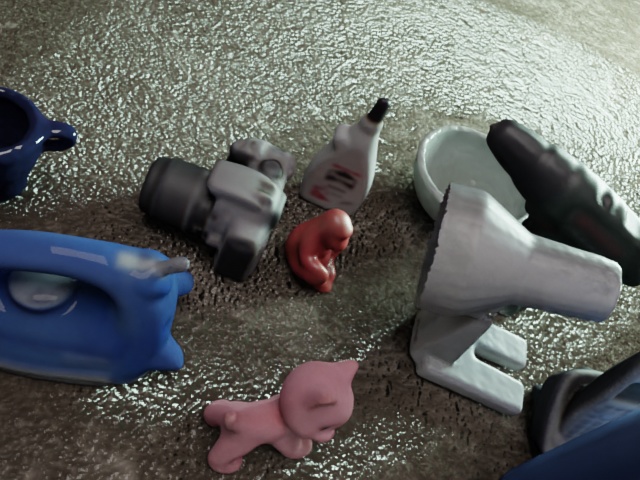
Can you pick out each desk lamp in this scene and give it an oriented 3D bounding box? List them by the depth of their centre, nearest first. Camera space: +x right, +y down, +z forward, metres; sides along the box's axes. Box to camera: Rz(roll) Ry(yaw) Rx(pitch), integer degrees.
[{"bbox_3d":[0.167,0.059,0.564,0.203,0.213,0.118,25,52,-5],"label":"desk lamp"}]

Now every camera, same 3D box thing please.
[{"bbox_3d":[-0.106,-0.053,0.596,0.137,0.100,0.143,21,53,-8],"label":"camera"}]

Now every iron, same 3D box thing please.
[{"bbox_3d":[-0.230,0.034,0.460,0.259,0.141,0.118,10,55,-17],"label":"iron"}]

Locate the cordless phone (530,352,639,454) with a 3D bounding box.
[{"bbox_3d":[0.314,0.167,0.571,0.148,0.185,0.094,12,54,-15],"label":"cordless phone"}]

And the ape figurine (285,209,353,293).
[{"bbox_3d":[0.006,0.002,0.611,0.076,0.092,0.078,45,53,11],"label":"ape figurine"}]

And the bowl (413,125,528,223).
[{"bbox_3d":[0.186,-0.063,0.741,0.168,0.074,0.167,11,55,-16],"label":"bowl"}]

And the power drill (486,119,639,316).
[{"bbox_3d":[0.238,-0.006,0.640,0.229,0.208,0.076,31,52,-1],"label":"power drill"}]

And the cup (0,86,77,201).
[{"bbox_3d":[-0.293,-0.082,0.541,0.118,0.095,0.091,-1,59,-23],"label":"cup"}]

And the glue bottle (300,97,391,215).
[{"bbox_3d":[0.036,-0.096,0.638,0.078,0.173,0.037,18,53,-10],"label":"glue bottle"}]

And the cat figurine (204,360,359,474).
[{"bbox_3d":[-0.027,0.144,0.486,0.128,0.117,0.067,-5,60,-25],"label":"cat figurine"}]
